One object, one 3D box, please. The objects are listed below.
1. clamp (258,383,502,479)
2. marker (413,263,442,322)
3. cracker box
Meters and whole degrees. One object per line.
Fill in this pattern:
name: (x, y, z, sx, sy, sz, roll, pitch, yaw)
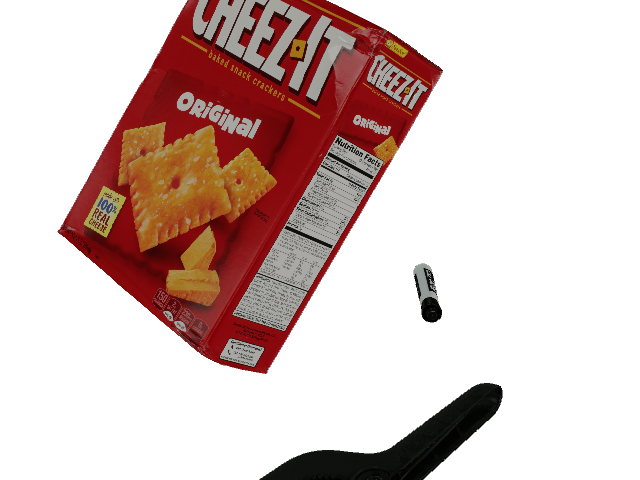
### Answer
clamp: (0.038, 0.152, 0.650, 0.210, 0.036, 0.164, -7, 30, 2)
marker: (0.102, 0.050, 1.021, 0.020, 0.020, 0.121, 0, 17, 1)
cracker box: (-0.051, -0.052, 0.658, 0.164, 0.214, 0.072, 35, 8, 38)
